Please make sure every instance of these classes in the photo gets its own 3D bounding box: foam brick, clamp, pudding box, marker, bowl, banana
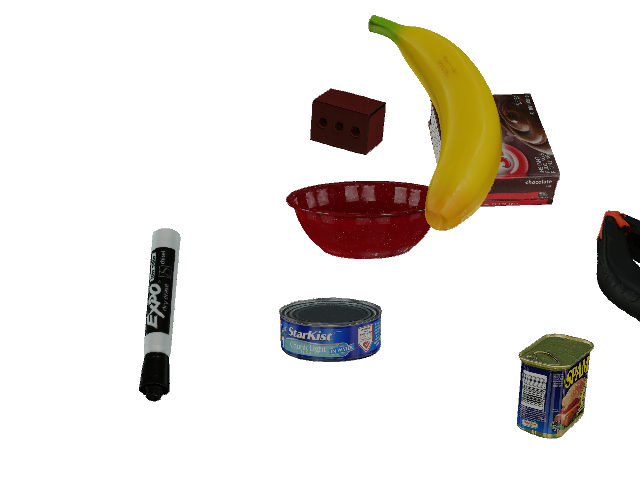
[{"bbox_3d":[0.033,-0.144,1.283,0.078,0.053,0.051,17,32,22],"label":"foam brick"},{"bbox_3d":[0.250,0.042,0.715,0.120,0.039,0.171,-2,45,-19],"label":"clamp"},{"bbox_3d":[0.143,-0.077,0.900,0.090,0.039,0.113,-2,43,-5],"label":"pudding box"},{"bbox_3d":[-0.103,0.046,0.685,0.020,0.121,0.020,-1,-34,-1],"label":"marker"},{"bbox_3d":[0.047,-0.019,1.076,0.162,0.055,0.162,-2,14,0],"label":"bowl"},{"bbox_3d":[0.080,-0.077,0.676,0.069,0.198,0.037,-6,-44,-7],"label":"banana"}]

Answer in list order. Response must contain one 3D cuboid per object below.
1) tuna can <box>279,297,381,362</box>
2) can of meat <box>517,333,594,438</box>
[{"bbox_3d":[0.008,0.074,0.891,0.086,0.034,0.086,-1,11,0],"label":"tuna can"},{"bbox_3d":[0.252,0.157,1.154,0.058,0.084,0.101,11,17,32],"label":"can of meat"}]
